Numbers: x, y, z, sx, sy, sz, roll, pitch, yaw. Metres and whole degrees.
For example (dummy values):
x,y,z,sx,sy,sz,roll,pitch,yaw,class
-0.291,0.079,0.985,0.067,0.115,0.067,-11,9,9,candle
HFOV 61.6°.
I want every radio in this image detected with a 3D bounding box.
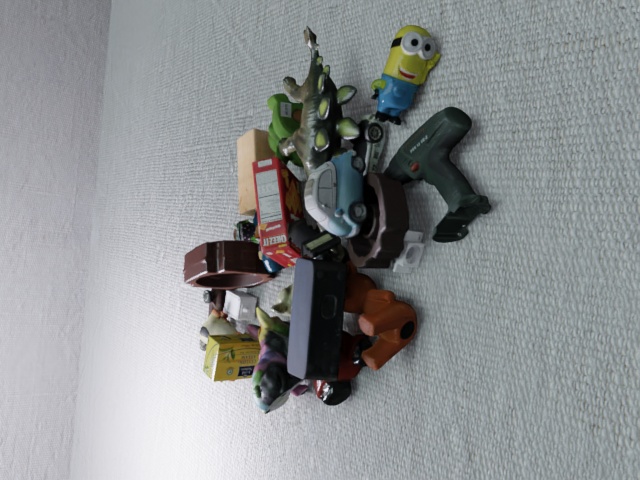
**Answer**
x,y,z,sx,sy,sz,roll,pitch,yaw,class
-0.007,0.149,1.029,0.131,0.073,0.229,172,102,-71,radio

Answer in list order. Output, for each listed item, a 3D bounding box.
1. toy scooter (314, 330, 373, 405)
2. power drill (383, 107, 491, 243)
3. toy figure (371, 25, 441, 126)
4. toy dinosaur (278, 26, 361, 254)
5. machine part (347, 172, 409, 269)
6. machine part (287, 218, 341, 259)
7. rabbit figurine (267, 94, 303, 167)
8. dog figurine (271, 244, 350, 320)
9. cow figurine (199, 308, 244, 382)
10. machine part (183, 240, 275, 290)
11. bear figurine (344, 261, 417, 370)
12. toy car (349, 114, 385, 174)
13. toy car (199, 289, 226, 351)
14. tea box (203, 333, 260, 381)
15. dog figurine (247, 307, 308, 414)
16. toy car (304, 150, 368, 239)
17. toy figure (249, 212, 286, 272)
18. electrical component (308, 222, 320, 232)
x,y,z,sx,sy,sz,roll,pitch,yaw,class
0.034,0.240,1.107,0.183,0.075,0.135,-59,44,25,toy scooter
0.199,-0.098,0.936,0.232,0.086,0.207,-54,40,44,power drill
0.152,-0.312,1.015,0.089,0.082,0.180,44,122,44,toy figure
-0.003,-0.209,1.121,0.199,0.105,0.470,4,98,62,toy dinosaur
0.102,-0.034,0.988,0.179,0.056,0.179,-177,90,-70,machine part
-0.019,-0.004,1.068,0.139,0.084,0.039,30,148,54,machine part
-0.070,-0.251,1.300,0.170,0.121,0.159,144,117,-66,rabbit figurine
-0.017,0.088,1.191,0.173,0.121,0.190,13,82,49,dog figurine
-0.247,0.291,1.431,0.195,0.085,0.127,42,93,18,cow figurine
-0.231,0.065,1.372,0.201,0.201,0.087,-26,63,49,machine part
0.084,0.130,1.013,0.196,0.132,0.120,31,137,43,bear figurine
0.091,-0.156,1.097,0.074,0.056,0.201,10,93,60,toy car
-0.288,0.227,1.519,0.053,0.089,0.202,6,91,49,toy car
-0.193,0.285,1.321,0.068,0.169,0.098,18,102,52,tea box
-0.113,0.261,1.223,0.219,0.191,0.108,48,131,26,dog figurine
0.025,-0.084,0.981,0.109,0.103,0.161,175,96,-68,toy car
-0.123,0.000,1.303,0.058,0.064,0.154,-17,89,39,toy figure
-0.003,-0.004,1.227,0.063,0.021,0.094,-47,50,39,electrical component
